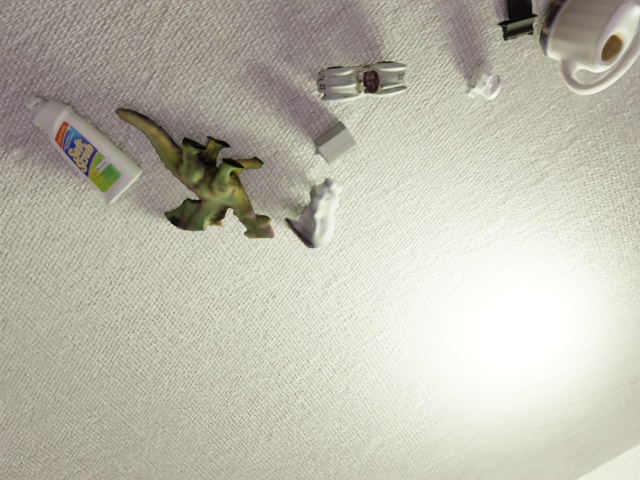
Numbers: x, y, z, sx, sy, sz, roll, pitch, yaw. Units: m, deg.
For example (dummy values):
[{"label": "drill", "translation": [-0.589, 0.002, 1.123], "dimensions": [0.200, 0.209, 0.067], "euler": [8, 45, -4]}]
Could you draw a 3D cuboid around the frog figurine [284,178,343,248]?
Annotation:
[{"label": "frog figurine", "translation": [0.004, -0.061, 1.211], "dimensions": [0.159, 0.124, 0.135], "euler": [-40, 149, -1]}]

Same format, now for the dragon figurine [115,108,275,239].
[{"label": "dragon figurine", "translation": [-0.277, -0.114, 1.145], "dimensions": [0.409, 0.125, 0.238], "euler": [23, 117, -10]}]

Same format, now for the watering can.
[{"label": "watering can", "translation": [0.602, -0.480, 1.078], "dimensions": [0.104, 0.228, 0.343], "euler": [10, 112, -36]}]
